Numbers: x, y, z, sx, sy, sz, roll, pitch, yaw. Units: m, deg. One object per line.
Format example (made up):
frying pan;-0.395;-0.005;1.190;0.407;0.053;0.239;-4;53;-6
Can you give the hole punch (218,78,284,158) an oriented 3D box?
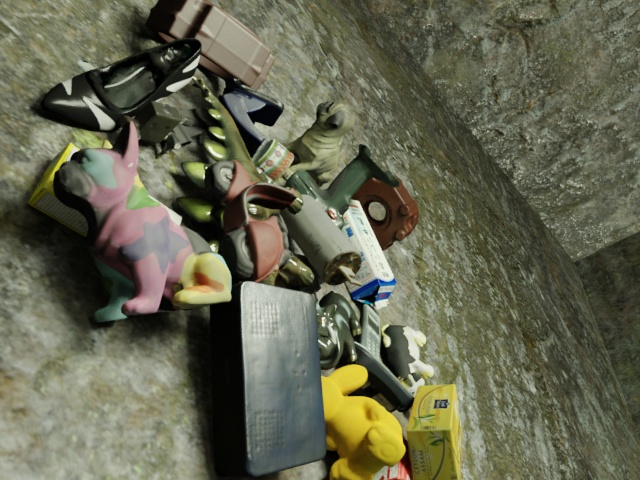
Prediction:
hole punch;-0.141;-0.219;0.984;0.116;0.142;0.092;25;78;-12

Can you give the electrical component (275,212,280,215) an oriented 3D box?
electrical component;-0.086;-0.065;1.011;0.094;0.021;0.063;52;29;-6

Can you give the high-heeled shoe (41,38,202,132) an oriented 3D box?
high-heeled shoe;-0.271;-0.236;0.777;0.086;0.145;0.249;53;28;-5

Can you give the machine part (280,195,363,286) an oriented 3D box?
machine part;-0.002;-0.003;0.927;0.079;0.079;0.243;22;23;-45

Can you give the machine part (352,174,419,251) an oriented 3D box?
machine part;0.122;-0.061;1.173;0.179;0.179;0.056;57;32;0

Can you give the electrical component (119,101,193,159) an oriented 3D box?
electrical component;-0.246;-0.163;0.804;0.102;0.078;0.045;10;53;-64

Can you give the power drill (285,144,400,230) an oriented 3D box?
power drill;0.056;-0.070;1.053;0.232;0.207;0.086;52;10;14

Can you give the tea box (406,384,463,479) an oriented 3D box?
tea box;0.182;0.302;0.839;0.169;0.068;0.098;-18;100;-72

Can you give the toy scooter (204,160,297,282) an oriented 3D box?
toy scooter;-0.083;-0.027;0.757;0.135;0.075;0.184;-3;71;-38

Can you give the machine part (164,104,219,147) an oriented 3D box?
machine part;-0.230;-0.198;0.912;0.084;0.039;0.139;52;31;1

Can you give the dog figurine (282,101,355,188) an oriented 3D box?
dog figurine;0.022;-0.199;1.132;0.172;0.190;0.121;1;61;-58

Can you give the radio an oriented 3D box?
radio;-0.066;0.175;0.693;0.131;0.073;0.229;11;67;-41

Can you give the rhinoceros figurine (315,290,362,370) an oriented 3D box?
rhinoceros figurine;0.015;0.143;0.858;0.190;0.073;0.112;-53;133;-68

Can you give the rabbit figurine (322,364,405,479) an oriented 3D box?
rabbit figurine;0.034;0.254;0.794;0.173;0.122;0.162;33;30;-4

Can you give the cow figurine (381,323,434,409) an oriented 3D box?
cow figurine;0.163;0.241;1.037;0.098;0.068;0.167;32;34;-28

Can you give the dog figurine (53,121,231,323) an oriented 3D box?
dog figurine;-0.202;-0.020;0.627;0.191;0.109;0.219;-5;85;-42

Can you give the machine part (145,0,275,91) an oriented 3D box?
machine part;-0.197;-0.361;0.976;0.201;0.087;0.202;27;7;-41

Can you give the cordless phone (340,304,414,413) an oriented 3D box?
cordless phone;0.105;0.211;0.969;0.146;0.089;0.184;47;27;-17

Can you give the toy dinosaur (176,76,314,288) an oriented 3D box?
toy dinosaur;-0.124;-0.060;0.864;0.198;0.105;0.471;16;50;-49
